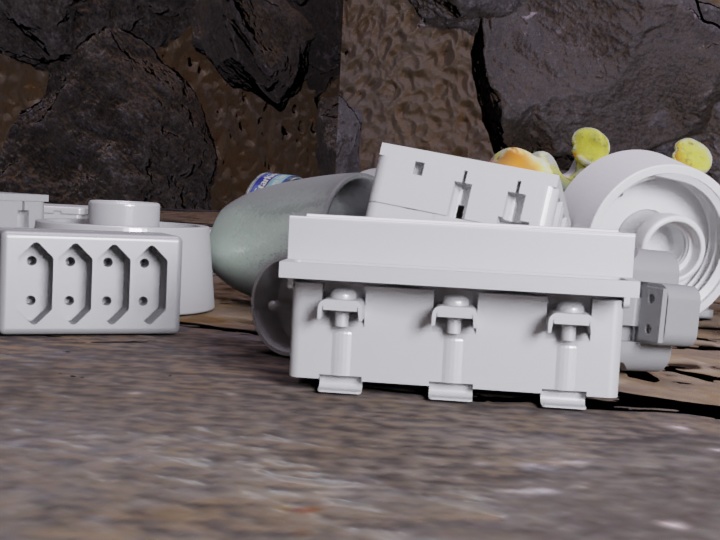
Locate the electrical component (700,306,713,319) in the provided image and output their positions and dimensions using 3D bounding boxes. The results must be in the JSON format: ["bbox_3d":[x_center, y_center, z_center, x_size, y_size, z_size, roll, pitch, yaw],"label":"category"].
[{"bbox_3d":[0.187,0.004,0.747,0.100,0.048,0.100,2,4,-6],"label":"electrical component"}]

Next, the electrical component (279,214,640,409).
[{"bbox_3d":[0.036,0.014,0.402,0.121,0.063,0.079,3,4,5],"label":"electrical component"}]

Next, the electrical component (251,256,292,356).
[{"bbox_3d":[-0.006,0.015,0.496,0.043,0.043,0.081,6,5,40],"label":"electrical component"}]

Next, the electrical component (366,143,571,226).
[{"bbox_3d":[0.062,-0.015,0.584,0.089,0.061,0.150,12,-3,14],"label":"electrical component"}]

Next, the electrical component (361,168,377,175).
[{"bbox_3d":[0.017,-0.046,1.020,0.099,0.099,0.064,-1,11,-39],"label":"electrical component"}]

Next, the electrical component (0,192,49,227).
[{"bbox_3d":[-0.308,-0.022,0.678,0.105,0.060,0.186,6,5,38],"label":"electrical component"}]

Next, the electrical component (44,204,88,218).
[{"bbox_3d":[-0.272,-0.031,0.910,0.100,0.048,0.100,3,4,-6],"label":"electrical component"}]

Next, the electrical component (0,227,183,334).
[{"bbox_3d":[-0.138,0.004,0.531,0.083,0.047,0.076,1,4,-24],"label":"electrical component"}]

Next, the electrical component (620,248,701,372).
[{"bbox_3d":[0.100,0.015,0.472,0.057,0.058,0.078,4,3,-24],"label":"electrical component"}]

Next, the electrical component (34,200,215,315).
[{"bbox_3d":[-0.138,-0.010,0.623,0.108,0.060,0.108,3,4,0],"label":"electrical component"}]

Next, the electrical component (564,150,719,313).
[{"bbox_3d":[0.178,-0.017,0.657,0.108,0.108,0.060,2,10,-11],"label":"electrical component"}]
